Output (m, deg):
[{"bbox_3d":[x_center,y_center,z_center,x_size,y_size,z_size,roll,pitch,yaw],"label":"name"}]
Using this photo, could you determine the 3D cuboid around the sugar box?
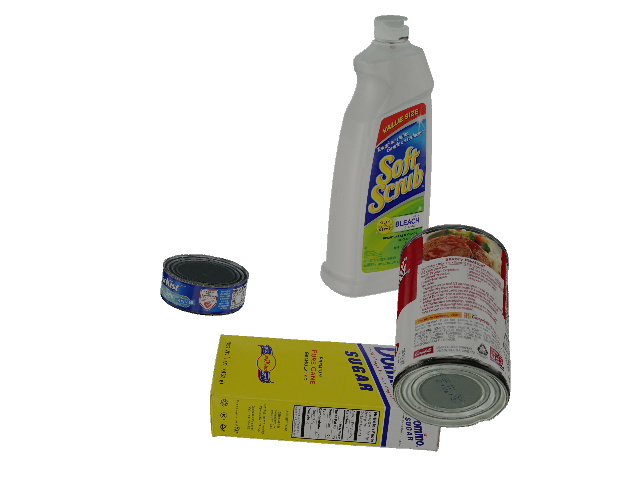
[{"bbox_3d":[0.004,0.118,0.841,0.176,0.048,0.093,1,26,-1],"label":"sugar box"}]

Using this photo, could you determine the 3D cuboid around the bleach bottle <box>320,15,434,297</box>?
[{"bbox_3d":[0.054,-0.078,0.981,0.102,0.251,0.068,-10,24,-25],"label":"bleach bottle"}]

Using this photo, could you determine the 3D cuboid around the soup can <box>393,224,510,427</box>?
[{"bbox_3d":[0.078,0.050,0.632,0.068,0.102,0.068,4,-42,4],"label":"soup can"}]

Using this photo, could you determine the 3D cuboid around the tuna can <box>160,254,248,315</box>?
[{"bbox_3d":[-0.116,0.044,1.060,0.086,0.034,0.086,9,17,-3],"label":"tuna can"}]
